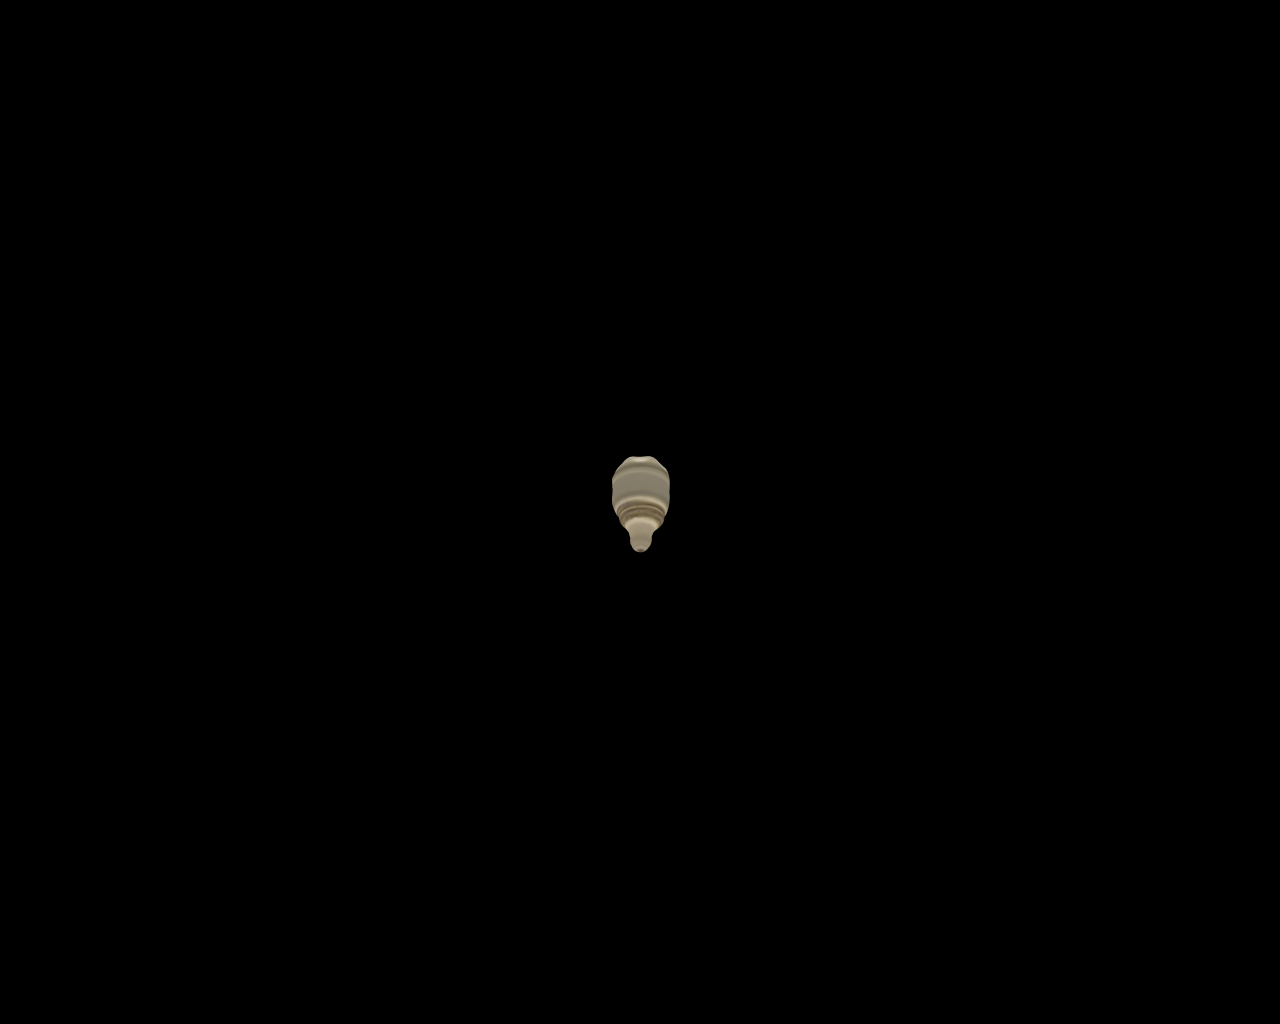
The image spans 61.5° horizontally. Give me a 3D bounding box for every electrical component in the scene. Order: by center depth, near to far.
[{"bbox_3d":[0.001,-0.003,0.650,0.035,0.061,0.035,0,-32,0],"label":"electrical component"}]
